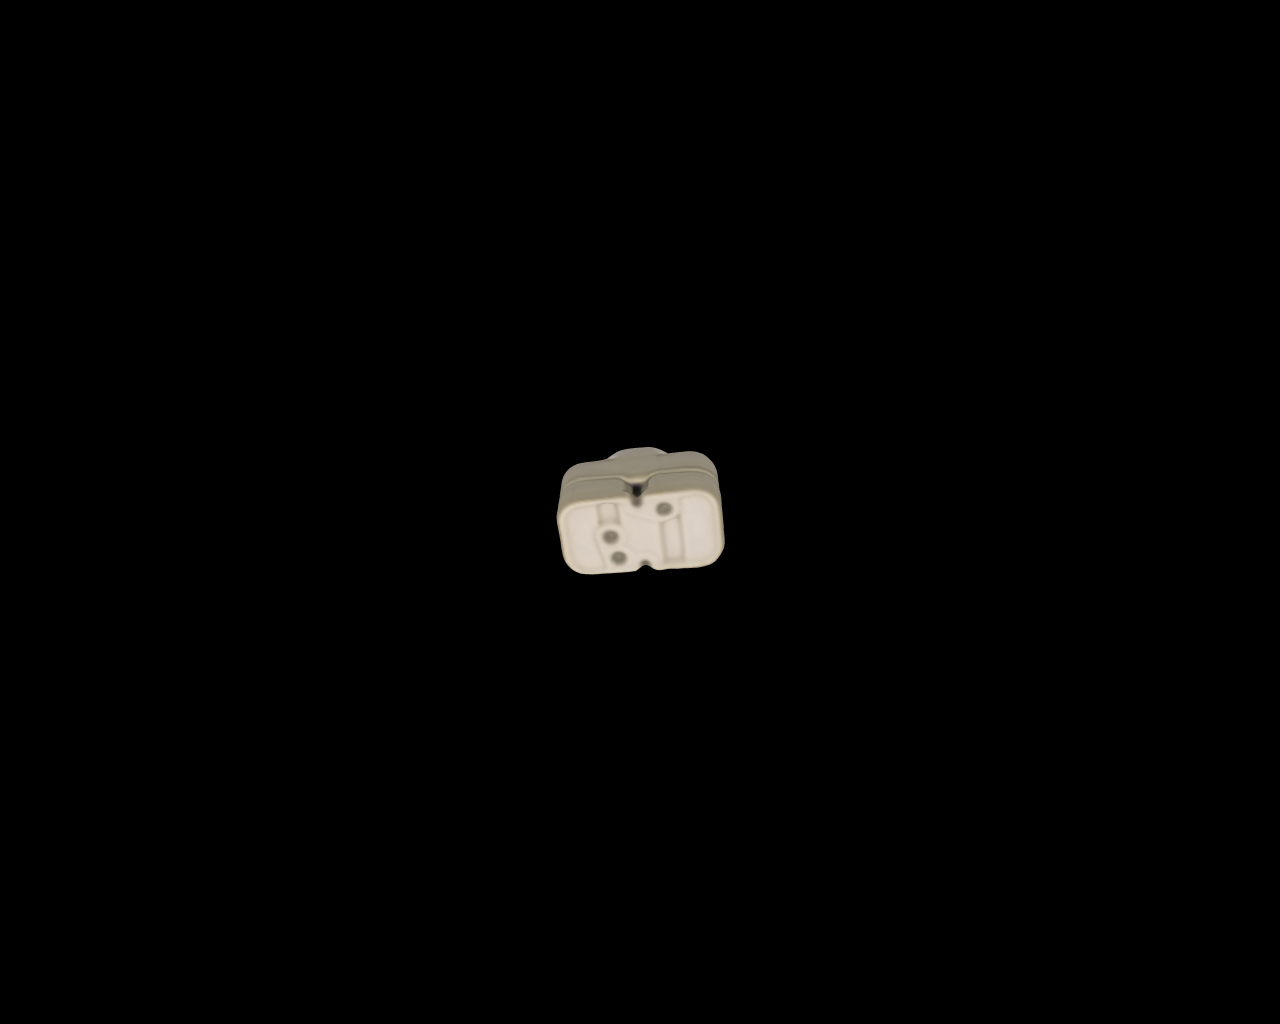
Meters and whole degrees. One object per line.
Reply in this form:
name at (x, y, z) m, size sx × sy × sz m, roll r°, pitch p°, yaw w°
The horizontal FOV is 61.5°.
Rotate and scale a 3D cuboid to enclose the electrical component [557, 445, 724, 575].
electrical component at (0.001, -0.003, 0.650) m, size 0.095 × 0.053 × 0.059 m, roll -5°, pitch 31°, yaw 3°
